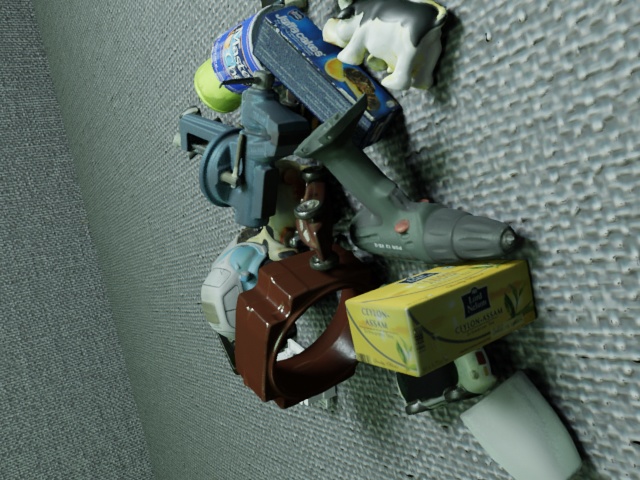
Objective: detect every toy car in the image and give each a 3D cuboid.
[{"bbox_3d":[0.141,0.161,0.643,0.201,0.056,0.073,119,138,-63],"label":"toy car"},{"bbox_3d":[-0.005,-0.033,0.722,0.202,0.053,0.089,-84,-18,-63],"label":"toy car"},{"bbox_3d":[-0.121,0.087,0.786,0.109,0.103,0.161,4,102,53],"label":"toy car"}]

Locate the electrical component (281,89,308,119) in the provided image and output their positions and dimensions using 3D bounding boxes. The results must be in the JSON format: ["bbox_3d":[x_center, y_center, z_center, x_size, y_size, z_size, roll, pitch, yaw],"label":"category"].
[{"bbox_3d":[-0.033,-0.176,0.788,0.045,0.078,0.102,20,121,11],"label":"electrical component"}]

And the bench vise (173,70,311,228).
[{"bbox_3d":[-0.131,-0.140,0.771,0.241,0.129,0.223,24,129,34],"label":"bench vise"}]

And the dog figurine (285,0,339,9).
[{"bbox_3d":[0.006,-0.388,0.624,0.173,0.121,0.190,8,92,22],"label":"dog figurine"}]

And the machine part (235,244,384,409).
[{"bbox_3d":[-0.012,0.120,0.743,0.087,0.201,0.201,35,130,43],"label":"machine part"}]

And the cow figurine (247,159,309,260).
[{"bbox_3d":[-0.062,-0.034,0.870,0.127,0.085,0.194,30,123,51],"label":"cow figurine"}]

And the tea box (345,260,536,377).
[{"bbox_3d":[0.123,0.070,0.542,0.098,0.169,0.068,-3,102,56],"label":"tea box"}]

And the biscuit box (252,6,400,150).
[{"bbox_3d":[0.004,-0.203,0.672,0.203,0.059,0.062,47,142,11],"label":"biscuit box"}]

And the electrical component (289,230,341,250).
[{"bbox_3d":[-0.002,-0.002,0.795,0.063,0.094,0.021,15,110,27],"label":"electrical component"}]

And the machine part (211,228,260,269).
[{"bbox_3d":[-0.156,0.040,1.053,0.243,0.079,0.079,-40,69,57],"label":"machine part"}]

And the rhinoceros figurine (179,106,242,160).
[{"bbox_3d":[-0.192,-0.166,0.995,0.190,0.112,0.073,57,147,14],"label":"rhinoceros figurine"}]

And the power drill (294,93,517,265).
[{"bbox_3d":[0.080,-0.057,0.592,0.207,0.086,0.232,43,160,-17],"label":"power drill"}]

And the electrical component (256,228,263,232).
[{"bbox_3d":[-0.097,-0.081,0.939,0.075,0.048,0.119,52,141,32],"label":"electrical component"}]

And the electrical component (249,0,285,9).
[{"bbox_3d":[-0.062,-0.392,0.752,0.115,0.058,0.134,5,106,59],"label":"electrical component"}]

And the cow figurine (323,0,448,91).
[{"bbox_3d":[0.066,-0.238,0.602,0.168,0.068,0.098,43,131,36],"label":"cow figurine"}]

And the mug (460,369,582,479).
[{"bbox_3d":[0.205,0.207,0.557,0.107,0.081,0.109,52,141,25],"label":"mug"}]

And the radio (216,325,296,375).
[{"bbox_3d":[-0.136,0.176,1.078,0.131,0.073,0.229,64,147,19],"label":"radio"}]
